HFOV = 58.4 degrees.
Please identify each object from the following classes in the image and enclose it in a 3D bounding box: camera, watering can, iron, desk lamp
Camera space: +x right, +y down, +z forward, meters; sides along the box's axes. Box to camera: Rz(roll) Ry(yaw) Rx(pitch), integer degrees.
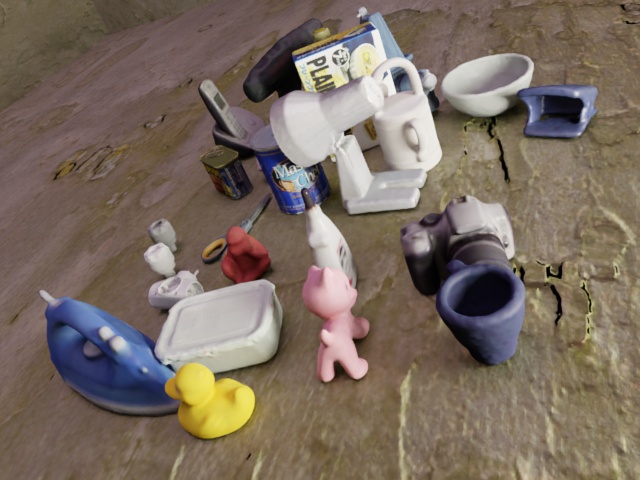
[{"bbox_3d":[0.176,0.018,0.713,0.143,0.101,0.136,-16,35,11],"label":"camera"},{"bbox_3d":[0.132,-0.216,0.976,0.101,0.194,0.172,-39,37,-22],"label":"watering can"},{"bbox_3d":[-0.292,0.144,0.780,0.257,0.142,0.119,11,47,40],"label":"iron"},{"bbox_3d":[0.045,-0.155,0.926,0.202,0.214,0.118,-4,38,26],"label":"desk lamp"}]

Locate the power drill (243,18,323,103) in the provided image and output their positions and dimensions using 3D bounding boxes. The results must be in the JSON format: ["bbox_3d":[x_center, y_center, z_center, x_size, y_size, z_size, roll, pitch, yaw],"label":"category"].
[{"bbox_3d":[-0.052,-0.335,1.235,0.230,0.209,0.075,-41,38,-25],"label":"power drill"}]

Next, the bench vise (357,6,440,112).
[{"bbox_3d":[0.153,-0.354,1.131,0.206,0.220,0.122,13,48,41],"label":"bench vise"}]

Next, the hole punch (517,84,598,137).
[{"bbox_3d":[0.387,-0.229,0.937,0.108,0.091,0.101,11,47,40],"label":"hole punch"}]

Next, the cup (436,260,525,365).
[{"bbox_3d":[0.175,0.082,0.631,0.091,0.095,0.117,-25,34,-2],"label":"cup"}]

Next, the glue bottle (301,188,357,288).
[{"bbox_3d":[0.007,0.003,0.768,0.037,0.173,0.078,-11,36,18],"label":"glue bottle"}]

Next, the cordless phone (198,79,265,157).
[{"bbox_3d":[-0.201,-0.287,1.279,0.094,0.185,0.147,-12,35,16],"label":"cordless phone"}]

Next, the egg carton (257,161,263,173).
[{"bbox_3d":[-0.061,-0.185,1.160,0.107,0.069,0.150,0,40,31],"label":"egg carton"}]

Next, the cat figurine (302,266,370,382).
[{"bbox_3d":[0.013,0.089,0.697,0.067,0.118,0.128,-14,35,14],"label":"cat figurine"}]

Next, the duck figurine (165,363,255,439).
[{"bbox_3d":[-0.136,0.183,0.684,0.104,0.086,0.077,-8,37,21],"label":"duck figurine"}]

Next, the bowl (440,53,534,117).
[{"bbox_3d":[0.312,-0.276,1.060,0.167,0.075,0.167,-16,35,11],"label":"bowl"}]

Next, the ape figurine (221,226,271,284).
[{"bbox_3d":[-0.120,0.020,0.893,0.077,0.092,0.076,-10,36,18],"label":"ape figurine"}]
